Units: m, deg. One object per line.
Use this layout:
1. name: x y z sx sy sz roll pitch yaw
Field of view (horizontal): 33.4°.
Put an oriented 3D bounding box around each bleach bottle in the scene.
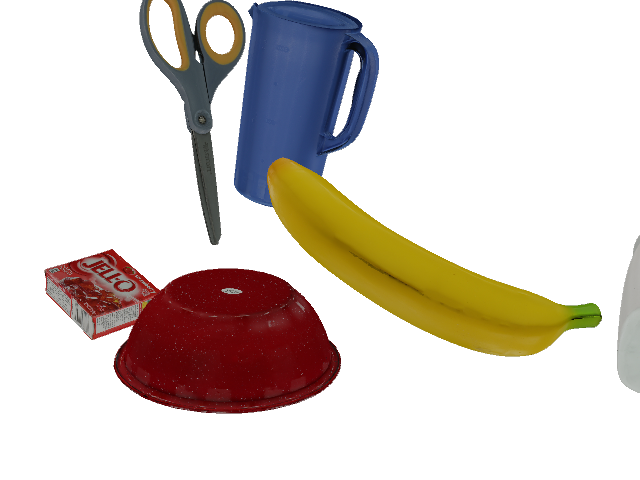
1. bleach bottle: 0.269 0.036 0.758 0.103 0.068 0.250 10 21 17

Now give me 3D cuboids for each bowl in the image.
1. bowl: -0.064 0.061 0.753 0.162 0.055 0.162 2 19 -1

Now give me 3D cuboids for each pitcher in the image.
1. pitcher: -0.027 -0.163 1.309 0.144 0.243 0.149 5 23 -15

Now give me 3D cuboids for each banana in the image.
1. banana: 0.041 0.012 0.545 0.198 0.037 0.069 28 21 19

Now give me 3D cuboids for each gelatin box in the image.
1. gelatin box: -0.200 0.047 0.978 0.073 0.030 0.089 -19 40 -37

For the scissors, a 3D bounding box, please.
1. scissors: -0.081 -0.105 0.835 0.096 0.202 0.016 -22 3 -32
